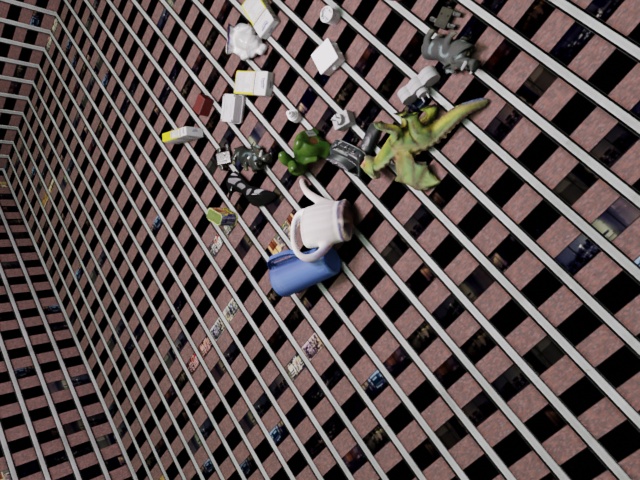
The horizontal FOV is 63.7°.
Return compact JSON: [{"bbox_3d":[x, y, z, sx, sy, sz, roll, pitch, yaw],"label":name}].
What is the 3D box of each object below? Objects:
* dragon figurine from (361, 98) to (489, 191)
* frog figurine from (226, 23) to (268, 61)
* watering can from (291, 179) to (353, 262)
[{"bbox_3d":[0.301,-0.268,1.526,0.409,0.124,0.240,-4,106,27],"label":"dragon figurine"},{"bbox_3d":[-0.277,-0.767,2.000,0.159,0.122,0.137,10,90,3],"label":"frog figurine"},{"bbox_3d":[0.005,-0.087,1.733,0.223,0.102,0.356,-11,56,20],"label":"watering can"}]
